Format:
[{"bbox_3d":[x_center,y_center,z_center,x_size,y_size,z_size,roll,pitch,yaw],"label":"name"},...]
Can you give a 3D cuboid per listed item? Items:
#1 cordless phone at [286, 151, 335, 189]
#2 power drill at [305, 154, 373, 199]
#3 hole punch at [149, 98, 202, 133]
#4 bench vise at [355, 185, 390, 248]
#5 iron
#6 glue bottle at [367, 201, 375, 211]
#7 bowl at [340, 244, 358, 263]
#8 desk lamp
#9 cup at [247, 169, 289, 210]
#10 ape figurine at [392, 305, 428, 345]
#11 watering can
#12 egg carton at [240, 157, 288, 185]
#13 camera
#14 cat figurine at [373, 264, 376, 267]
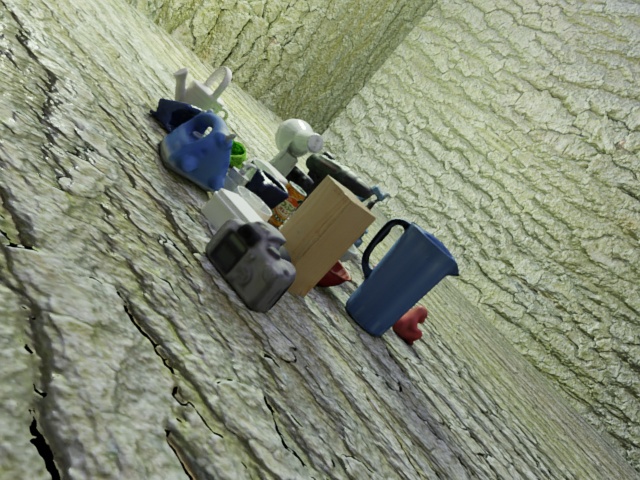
[{"bbox_3d":[-0.047,-0.231,1.853,0.147,0.185,0.094,43,11,8],"label":"cordless phone"},{"bbox_3d":[0.015,-0.130,1.622,0.229,0.208,0.076,48,12,27],"label":"power drill"},{"bbox_3d":[-0.333,-0.301,1.376,0.101,0.091,0.109,47,12,24],"label":"hole punch"},{"bbox_3d":[0.102,-0.108,1.809,0.207,0.219,0.121,41,11,-3],"label":"bench vise"},{"bbox_3d":[-0.247,-0.209,1.188,0.119,0.141,0.257,33,14,-39],"label":"iron"},{"bbox_3d":[0.108,-0.051,1.732,0.078,0.173,0.037,34,13,-35],"label":"glue bottle"},{"bbox_3d":[0.013,0.005,1.447,0.168,0.074,0.167,40,11,-9],"label":"bowl"},{"bbox_3d":[-0.085,-0.255,1.737,0.118,0.213,0.202,35,13,-32],"label":"desk lamp"},{"bbox_3d":[-0.133,-0.095,1.272,0.091,0.095,0.118,42,11,1],"label":"cup"},{"bbox_3d":[0.227,0.199,1.399,0.076,0.092,0.077,38,11,-18],"label":"ape figurine"},{"bbox_3d":[-0.304,-0.374,1.486,0.100,0.194,0.173,48,12,28],"label":"watering can"},{"bbox_3d":[-0.151,-0.164,1.538,0.107,0.069,0.151,44,11,12],"label":"egg carton"},{"bbox_3d":[-0.087,0.034,0.922,0.143,0.100,0.137,47,12,25],"label":"camera"},{"bbox_3d":[0.161,0.125,1.387,0.127,0.117,0.067,49,13,32],"label":"cat figurine"}]
